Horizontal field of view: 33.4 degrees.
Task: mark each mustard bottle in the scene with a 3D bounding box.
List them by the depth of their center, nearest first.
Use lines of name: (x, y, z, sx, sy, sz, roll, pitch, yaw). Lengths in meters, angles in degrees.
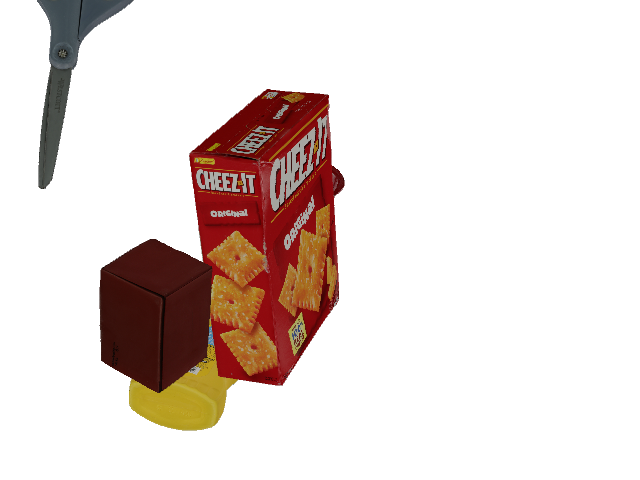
mustard bottle: (-0.131, 0.131, 1.156, 0.096, 0.058, 0.191, 10, 24, 8)

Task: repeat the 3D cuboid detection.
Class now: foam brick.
foam brick: (-0.108, 0.048, 0.695, 0.053, 0.078, 0.051, 24, 36, 24)

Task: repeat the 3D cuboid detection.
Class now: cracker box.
cracker box: (-0.040, -0.006, 0.944, 0.072, 0.214, 0.164, 7, 28, 19)

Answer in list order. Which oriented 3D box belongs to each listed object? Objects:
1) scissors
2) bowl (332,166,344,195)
scissors: (-0.162, -0.138, 0.749, 0.096, 0.202, 0.016, -9, -12, -10)
bowl: (-0.054, -0.054, 1.288, 0.162, 0.055, 0.162, 4, 26, -2)
